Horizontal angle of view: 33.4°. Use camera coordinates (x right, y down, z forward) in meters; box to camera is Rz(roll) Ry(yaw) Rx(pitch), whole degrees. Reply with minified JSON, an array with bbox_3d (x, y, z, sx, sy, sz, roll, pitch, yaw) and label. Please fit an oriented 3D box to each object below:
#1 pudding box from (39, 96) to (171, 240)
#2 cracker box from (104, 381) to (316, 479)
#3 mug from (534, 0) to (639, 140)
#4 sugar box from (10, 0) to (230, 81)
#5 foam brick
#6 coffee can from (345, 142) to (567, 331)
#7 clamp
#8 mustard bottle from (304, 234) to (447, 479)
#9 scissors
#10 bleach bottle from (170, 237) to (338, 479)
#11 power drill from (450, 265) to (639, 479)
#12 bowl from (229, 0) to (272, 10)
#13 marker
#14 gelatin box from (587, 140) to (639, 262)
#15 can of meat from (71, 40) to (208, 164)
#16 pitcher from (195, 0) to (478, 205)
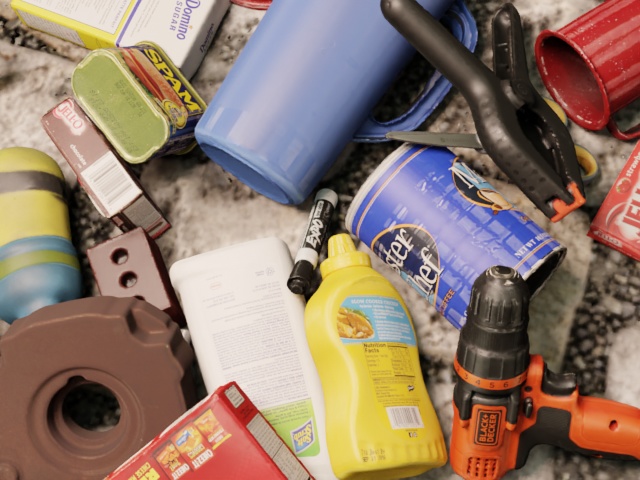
[{"bbox_3d":[-0.178,-0.055,0.892,0.039,0.090,0.113,-36,71,-3],"label":"pudding box"},{"bbox_3d":[-0.060,0.231,0.744,0.164,0.072,0.214,-40,88,9],"label":"cracker box"},{"bbox_3d":[0.242,-0.139,0.873,0.081,0.093,0.117,-32,101,-9],"label":"mug"},{"bbox_3d":[-0.181,-0.214,0.972,0.176,0.048,0.093,23,76,11],"label":"sugar box"},{"bbox_3d":[-0.150,0.039,0.876,0.053,0.051,0.078,-24,70,-1],"label":"foam brick"},{"bbox_3d":[0.104,-0.001,0.828,0.102,0.103,0.140,-44,72,-8],"label":"coffee can"},{"bbox_3d":[0.134,-0.110,0.819,0.036,0.164,0.210,-42,60,40],"label":"clamp"},{"bbox_3d":[0.035,0.085,0.817,0.096,0.058,0.191,6,63,-39],"label":"mustard bottle"},{"bbox_3d":[0.136,-0.091,0.849,0.201,0.016,0.096,14,51,-23],"label":"scissors"},{"bbox_3d":[-0.042,0.129,0.826,0.102,0.068,0.251,-15,72,3],"label":"bleach bottle"},{"bbox_3d":[0.188,0.102,0.758,0.187,0.184,0.057,5,34,5],"label":"power drill"},{"bbox_3d":[-0.045,-0.294,0.975,0.162,0.055,0.162,-3,71,7],"label":"bowl"},{"bbox_3d":[-0.006,0.001,0.855,0.020,0.020,0.121,6,40,9],"label":"marker"},{"bbox_3d":[0.267,-0.026,0.853,0.073,0.030,0.089,30,77,16],"label":"gelatin box"},{"bbox_3d":[-0.150,-0.116,0.894,0.057,0.083,0.102,-39,88,22],"label":"can of meat"},{"bbox_3d":[0.013,-0.148,0.887,0.149,0.145,0.243,28,80,29],"label":"pitcher"}]
